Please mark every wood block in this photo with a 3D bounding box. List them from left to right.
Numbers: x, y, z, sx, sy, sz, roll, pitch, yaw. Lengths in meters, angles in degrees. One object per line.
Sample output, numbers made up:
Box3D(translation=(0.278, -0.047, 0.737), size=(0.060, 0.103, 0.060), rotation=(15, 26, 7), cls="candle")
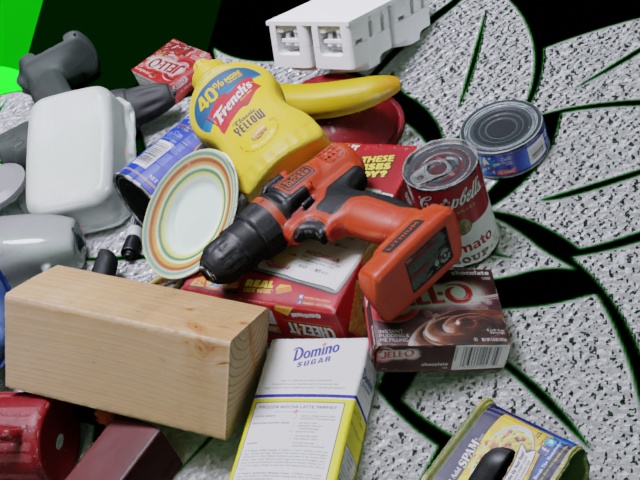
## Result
Box3D(translation=(-0.157, 0.092, 0.914), size=(0.206, 0.091, 0.090), rotation=(10, 18, 16), cls="wood block")

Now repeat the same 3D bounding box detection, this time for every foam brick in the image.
Box3D(translation=(-0.163, 0.195, 0.892), size=(0.051, 0.053, 0.078), rotation=(13, 51, 35), cls="foam brick")

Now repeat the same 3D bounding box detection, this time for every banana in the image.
Box3D(translation=(-0.014, -0.153, 1.117), size=(0.198, 0.037, 0.069), rotation=(8, 51, 31), cls="banana")

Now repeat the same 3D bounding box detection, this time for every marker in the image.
Box3D(translation=(-0.197, -0.023, 1.165), size=(0.020, 0.020, 0.121), rotation=(-10, 42, 15), cls="marker")

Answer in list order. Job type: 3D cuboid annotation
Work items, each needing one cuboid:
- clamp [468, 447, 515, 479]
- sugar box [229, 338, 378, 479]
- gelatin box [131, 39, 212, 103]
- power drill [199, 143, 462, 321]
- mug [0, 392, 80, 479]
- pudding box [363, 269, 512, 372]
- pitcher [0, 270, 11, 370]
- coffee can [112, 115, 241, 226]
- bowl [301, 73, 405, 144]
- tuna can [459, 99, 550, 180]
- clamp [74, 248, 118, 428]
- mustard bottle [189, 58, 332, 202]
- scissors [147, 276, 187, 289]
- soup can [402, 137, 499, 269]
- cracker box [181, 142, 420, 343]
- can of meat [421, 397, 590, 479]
Box3D(translation=(0.085, 0.215, 0.718), size=(0.172, 0.039, 0.120), rotation=(-23, 70, 22), cls="clamp")
Box3D(translation=(-0.013, 0.159, 0.865), size=(0.093, 0.048, 0.176), rotation=(-2, 42, 21), cls="sugar box")
Box3D(translation=(-0.185, -0.216, 1.356), size=(0.073, 0.030, 0.089), rotation=(-41, 43, -19), cls="gelatin box")
Box3D(translation=(0.010, -0.001, 0.903), size=(0.184, 0.057, 0.188), rotation=(-41, 44, -22), cls="power drill")
Box3D(translation=(-0.267, 0.171, 0.924), size=(0.081, 0.117, 0.093), rotation=(-3, 72, 15), cls="mug")
Box3D(translation=(0.095, 0.066, 0.891), size=(0.113, 0.039, 0.090), rotation=(1, 42, -7), cls="pudding box")
Box3D(translation=(-0.426, 0.104, 1.050), size=(0.243, 0.145, 0.149), rotation=(-15, 41, 29), cls="pitcher")
Box3D(translation=(-0.131, -0.072, 1.121), size=(0.140, 0.103, 0.103), rotation=(-43, 44, -20), cls="coffee can")
Box3D(translation=(0.008, -0.131, 1.156), size=(0.162, 0.055, 0.162), rotation=(-13, 42, 12), cls="bowl")
Box3D(translation=(0.182, -0.101, 1.057), size=(0.086, 0.033, 0.086), rotation=(-14, 41, 12), cls="tuna can")
Box3D(translation=(-0.232, 0.100, 1.034), size=(0.164, 0.036, 0.210), rotation=(-41, 44, -10), cls="clamp")
Box3D(translation=(-0.074, -0.121, 1.043), size=(0.096, 0.058, 0.192), rotation=(-40, 53, 1), cls="mustard bottle")
Box3D(translation=(-0.101, 0.030, 1.066), size=(0.201, 0.016, 0.096), rotation=(-33, 43, -10), cls="scissors")
Box3D(translation=(0.119, -0.032, 0.961), size=(0.068, 0.102, 0.068), rotation=(-13, 42, 12), cls="soup can")
Box3D(translation=(-0.007, 0.001, 1.010), size=(0.164, 0.072, 0.213), rotation=(6, 48, 29), cls="cracker box")
Box3D(translation=(0.133, 0.176, 0.769), size=(0.084, 0.057, 0.102), rotation=(22, 59, 37), cls="can of meat")
